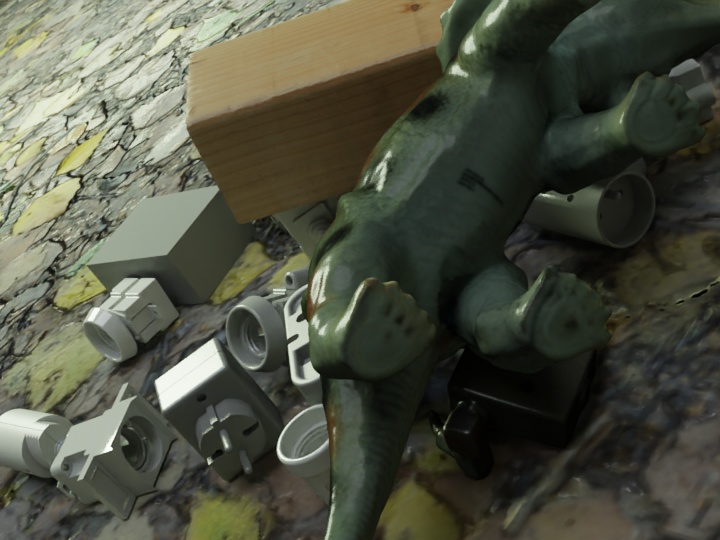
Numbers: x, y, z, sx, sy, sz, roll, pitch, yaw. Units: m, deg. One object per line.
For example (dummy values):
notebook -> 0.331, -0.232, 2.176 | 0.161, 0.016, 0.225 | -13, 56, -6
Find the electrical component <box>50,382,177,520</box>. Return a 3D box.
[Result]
electrical component -> -0.161, 0.119, 0.694 | 0.064, 0.042, 0.081 | -23, 31, 29

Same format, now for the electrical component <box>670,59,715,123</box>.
electrical component -> 0.178, -0.106, 0.659 | 0.055, 0.048, 0.066 | -24, 31, 6

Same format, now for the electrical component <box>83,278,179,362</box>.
electrical component -> -0.179, 0.038, 0.827 | 0.066, 0.048, 0.055 | 0, 37, 46

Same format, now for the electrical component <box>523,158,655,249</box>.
electrical component -> 0.139, -0.053, 0.624 | 0.079, 0.043, 0.077 | -44, 30, -15

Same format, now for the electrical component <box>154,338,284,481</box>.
electrical component -> -0.077, 0.090, 0.622 | 0.047, 0.065, 0.076 | -36, 29, 0

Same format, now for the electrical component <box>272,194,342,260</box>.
electrical component -> -0.029, -0.049, 0.777 | 0.061, 0.061, 0.096 | -35, 29, 3

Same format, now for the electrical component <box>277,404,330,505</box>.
electrical component -> -0.015, 0.099, 0.563 | 0.040, 0.046, 0.040 | -26, 30, 17

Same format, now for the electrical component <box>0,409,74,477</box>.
electrical component -> -0.220, 0.122, 0.750 | 0.081, 0.043, 0.043 | -1, 45, 46

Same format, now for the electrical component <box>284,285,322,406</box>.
electrical component -> -0.003, 0.048, 0.612 | 0.054, 0.059, 0.095 | -30, 30, 10

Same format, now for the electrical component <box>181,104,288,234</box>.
electrical component -> -0.088, -0.097, 0.880 | 0.062, 0.089, 0.150 | -38, 29, -4

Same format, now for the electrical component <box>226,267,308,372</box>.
electrical component -> -0.049, 0.036, 0.669 | 0.055, 0.066, 0.048 | -15, 11, -42
